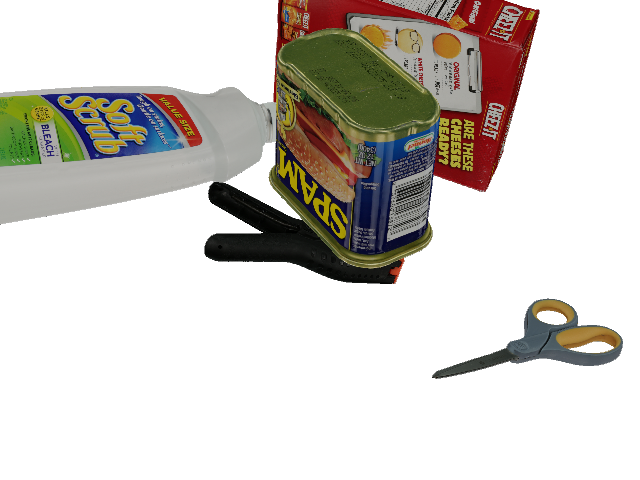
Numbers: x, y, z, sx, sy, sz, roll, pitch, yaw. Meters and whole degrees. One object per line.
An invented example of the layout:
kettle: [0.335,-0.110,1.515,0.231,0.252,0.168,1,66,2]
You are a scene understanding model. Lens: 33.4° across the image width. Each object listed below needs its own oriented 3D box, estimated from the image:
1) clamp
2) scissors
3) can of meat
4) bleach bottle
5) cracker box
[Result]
clamp: [-0.020,0.005,1.047,0.210,0.036,0.164,18,21,-4]
scissors: [0.168,0.084,0.922,0.201,0.016,0.096,-1,31,-22]
can of meat: [0.016,-0.050,0.555,0.057,0.084,0.102,-21,46,-25]
bleach bottle: [-0.148,-0.078,0.803,0.250,0.102,0.068,-11,-31,-17]
cracker box: [0.068,-0.153,0.941,0.214,0.072,0.164,20,-41,12]
